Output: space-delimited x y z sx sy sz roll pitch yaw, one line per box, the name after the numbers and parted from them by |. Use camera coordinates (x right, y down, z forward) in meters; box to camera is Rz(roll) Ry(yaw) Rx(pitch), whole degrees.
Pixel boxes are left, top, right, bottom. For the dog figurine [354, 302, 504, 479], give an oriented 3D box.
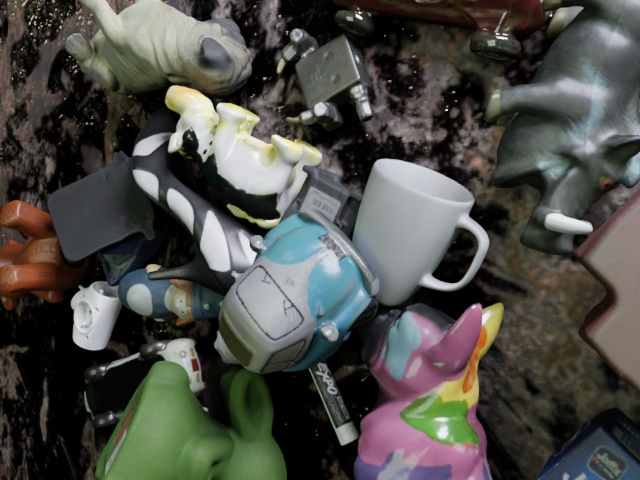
0.097 0.153 0.394 0.192 0.108 0.219 29 101 32 | dog figurine

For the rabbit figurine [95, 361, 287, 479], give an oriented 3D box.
-0.106 0.197 0.517 0.121 0.170 0.159 -22 42 63 | rabbit figurine

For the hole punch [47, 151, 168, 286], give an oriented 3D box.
-0.244 -0.020 0.649 0.116 0.092 0.142 -29 59 -5 | hole punch

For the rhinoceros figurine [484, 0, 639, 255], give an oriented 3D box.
0.178 -0.084 0.374 0.112 0.073 0.190 23 99 22 | rhinoceros figurine

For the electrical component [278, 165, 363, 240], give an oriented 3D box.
-0.001 -0.002 0.500 0.075 0.047 0.119 36 106 30 | electrical component

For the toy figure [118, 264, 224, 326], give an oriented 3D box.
-0.161 0.064 0.600 0.155 0.058 0.064 3 133 34 | toy figure

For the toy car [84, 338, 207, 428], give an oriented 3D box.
-0.212 0.169 0.629 0.202 0.056 0.073 -25 74 33 | toy car

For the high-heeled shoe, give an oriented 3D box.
-0.117 -0.055 0.577 0.145 0.086 0.249 -10 67 6 | high-heeled shoe

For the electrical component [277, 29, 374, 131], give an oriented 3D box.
0.003 -0.150 0.504 0.078 0.045 0.102 -17 79 34 | electrical component

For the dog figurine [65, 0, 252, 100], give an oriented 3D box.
-0.173 -0.193 0.605 0.191 0.121 0.172 39 153 6 | dog figurine

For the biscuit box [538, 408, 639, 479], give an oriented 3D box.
0.234 0.202 0.325 0.203 0.059 0.062 47 113 26 | biscuit box

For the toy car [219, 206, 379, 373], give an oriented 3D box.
-0.033 0.056 0.442 0.109 0.103 0.161 52 138 17 | toy car

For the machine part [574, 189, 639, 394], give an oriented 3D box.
0.264 0.027 0.283 0.201 0.087 0.201 45 107 18 | machine part

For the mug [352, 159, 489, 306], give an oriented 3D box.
0.076 0.003 0.435 0.110 0.081 0.107 32 118 23 | mug

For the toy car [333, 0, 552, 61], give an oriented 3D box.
0.091 -0.208 0.445 0.202 0.053 0.089 25 105 31 | toy car

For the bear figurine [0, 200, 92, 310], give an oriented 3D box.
-0.410 0.029 0.728 0.196 0.132 0.120 -9 75 28 | bear figurine

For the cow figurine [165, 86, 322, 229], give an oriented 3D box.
-0.091 -0.084 0.533 0.167 0.068 0.098 31 105 17 | cow figurine
